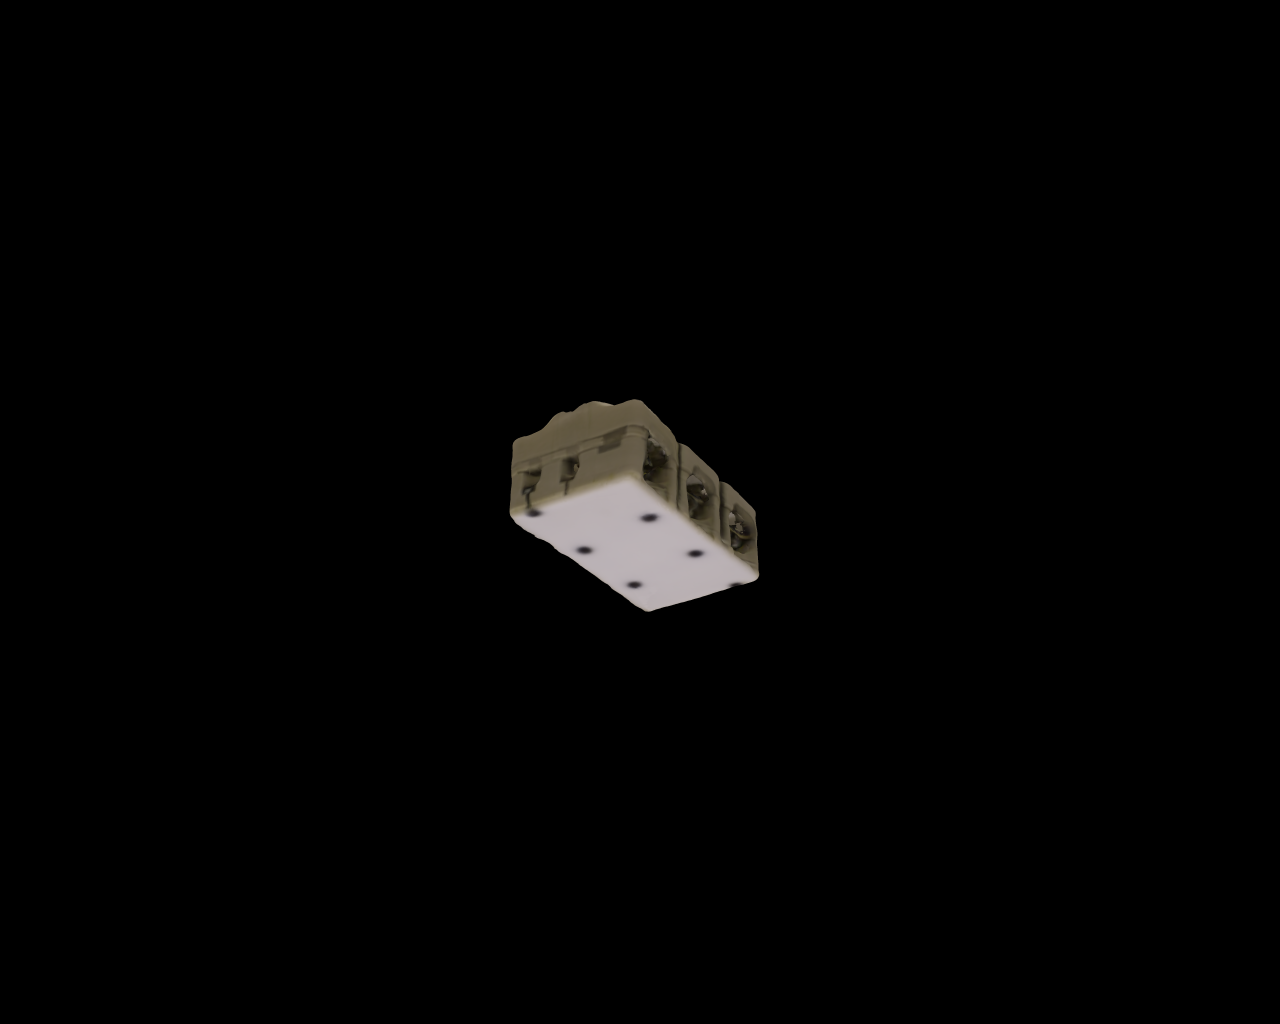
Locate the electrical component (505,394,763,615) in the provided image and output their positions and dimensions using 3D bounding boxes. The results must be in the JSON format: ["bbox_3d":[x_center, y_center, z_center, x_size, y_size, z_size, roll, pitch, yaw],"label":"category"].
[{"bbox_3d":[0.001,-0.003,0.650,0.089,0.062,0.150,-18,-35,27],"label":"electrical component"}]
